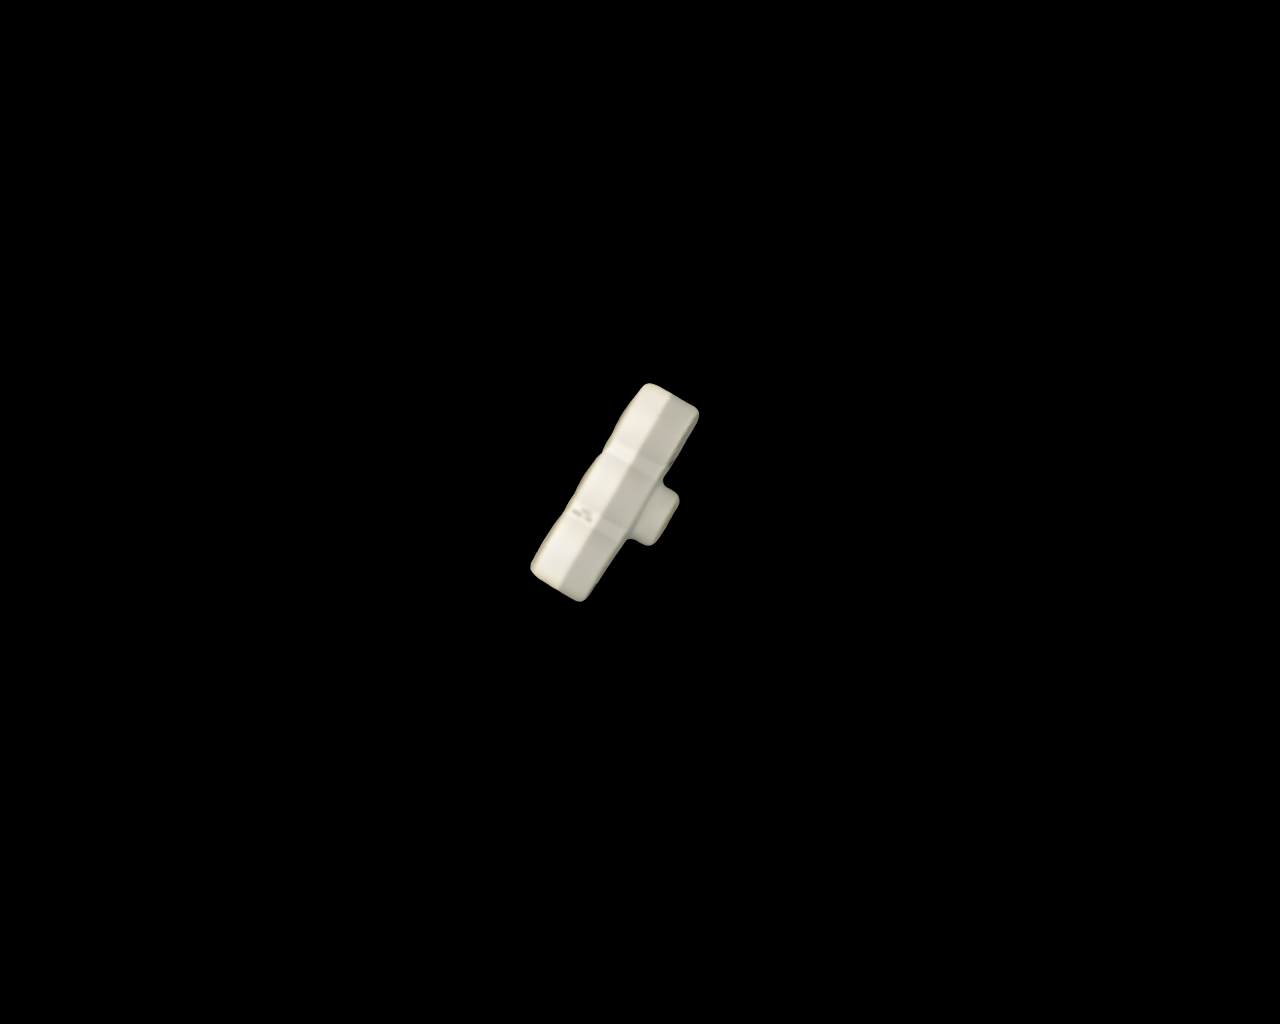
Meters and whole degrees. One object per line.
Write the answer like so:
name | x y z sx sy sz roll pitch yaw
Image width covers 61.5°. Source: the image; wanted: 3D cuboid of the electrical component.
electrical component | 0.001 -0.003 0.650 0.074 0.138 0.052 32 -4 2
